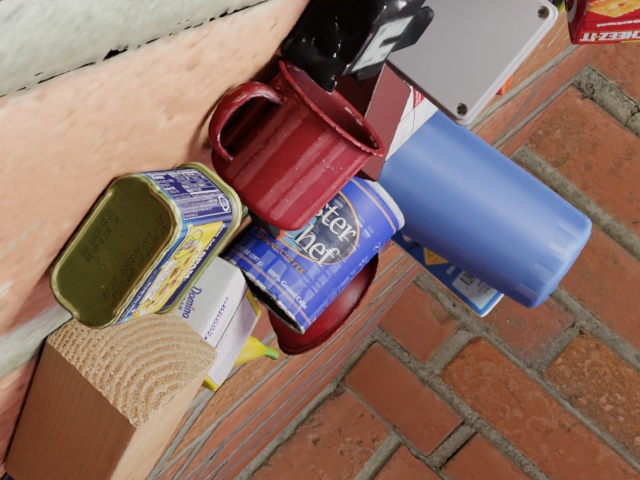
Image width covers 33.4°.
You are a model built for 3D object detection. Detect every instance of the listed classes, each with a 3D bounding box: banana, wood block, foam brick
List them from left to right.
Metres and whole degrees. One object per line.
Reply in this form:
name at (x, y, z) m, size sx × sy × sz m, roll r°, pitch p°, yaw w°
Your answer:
wood block at (-0.164, 0.133, 0.812) m, size 0.090 × 0.091 × 0.206 m, roll -41°, pitch 168°, yaw -41°
banana at (-0.136, 0.154, 1.126) m, size 0.197 × 0.069 × 0.037 m, roll -32°, pitch -156°, yaw -9°
foam brick at (0.024, -0.089, 0.776) m, size 0.051 × 0.053 × 0.078 m, roll 32°, pitch 78°, yaw -58°

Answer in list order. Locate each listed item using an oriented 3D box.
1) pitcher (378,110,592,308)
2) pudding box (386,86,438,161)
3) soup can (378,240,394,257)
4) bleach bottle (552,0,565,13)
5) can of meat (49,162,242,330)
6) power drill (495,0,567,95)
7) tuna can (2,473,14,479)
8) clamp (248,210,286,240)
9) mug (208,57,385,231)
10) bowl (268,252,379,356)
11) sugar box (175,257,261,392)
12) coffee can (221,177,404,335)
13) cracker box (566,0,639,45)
pitcher at (0.146, -0.043, 1.075) m, size 0.149 × 0.243 × 0.145 m, roll -52°, pitch 172°, yaw -22°
pudding box at (0.064, -0.120, 0.966) m, size 0.113 × 0.039 × 0.090 m, roll -44°, pitch 159°, yaw -18°
soup can at (0.048, 0.000, 1.363) m, size 0.102 × 0.068 × 0.069 m, roll -37°, pitch 165°, yaw -52°
bleach bottle at (0.194, -0.230, 1.106) m, size 0.250 × 0.068 × 0.103 m, roll -43°, pitch 168°, yaw -19°
can of meat at (-0.106, 0.004, 0.650) m, size 0.102 × 0.057 × 0.083 m, roll -52°, pitch 169°, yaw 17°
power drill at (0.207, -0.226, 1.015) m, size 0.187 × 0.057 × 0.184 m, roll -46°, pitch 141°, yaw -17°
tuna can at (-0.240, 0.203, 0.932) m, size 0.086 × 0.034 × 0.086 m, roll -47°, pitch 171°, yaw -10°
clamp at (-0.024, -0.058, 0.854) m, size 0.120 × 0.039 × 0.172 m, roll -29°, pitch 153°, yaw -47°
mug at (-0.025, -0.063, 0.698) m, size 0.082 × 0.093 × 0.117 m, roll -46°, pitch 142°, yaw 17°
bowl at (-0.010, 0.050, 1.210) m, size 0.162 × 0.055 × 0.162 m, roll -40°, pitch -157°, yaw 21°
sugar box at (-0.100, 0.077, 0.959) m, size 0.093 × 0.048 × 0.176 m, roll -61°, pitch 168°, yaw -13°
coffee can at (-0.006, 0.001, 0.977) m, size 0.140 × 0.103 × 0.103 m, roll -47°, pitch 171°, yaw -10°
cracker box at (0.220, -0.257, 0.785) m, size 0.213 × 0.072 × 0.164 m, roll 54°, pitch 34°, yaw -78°
